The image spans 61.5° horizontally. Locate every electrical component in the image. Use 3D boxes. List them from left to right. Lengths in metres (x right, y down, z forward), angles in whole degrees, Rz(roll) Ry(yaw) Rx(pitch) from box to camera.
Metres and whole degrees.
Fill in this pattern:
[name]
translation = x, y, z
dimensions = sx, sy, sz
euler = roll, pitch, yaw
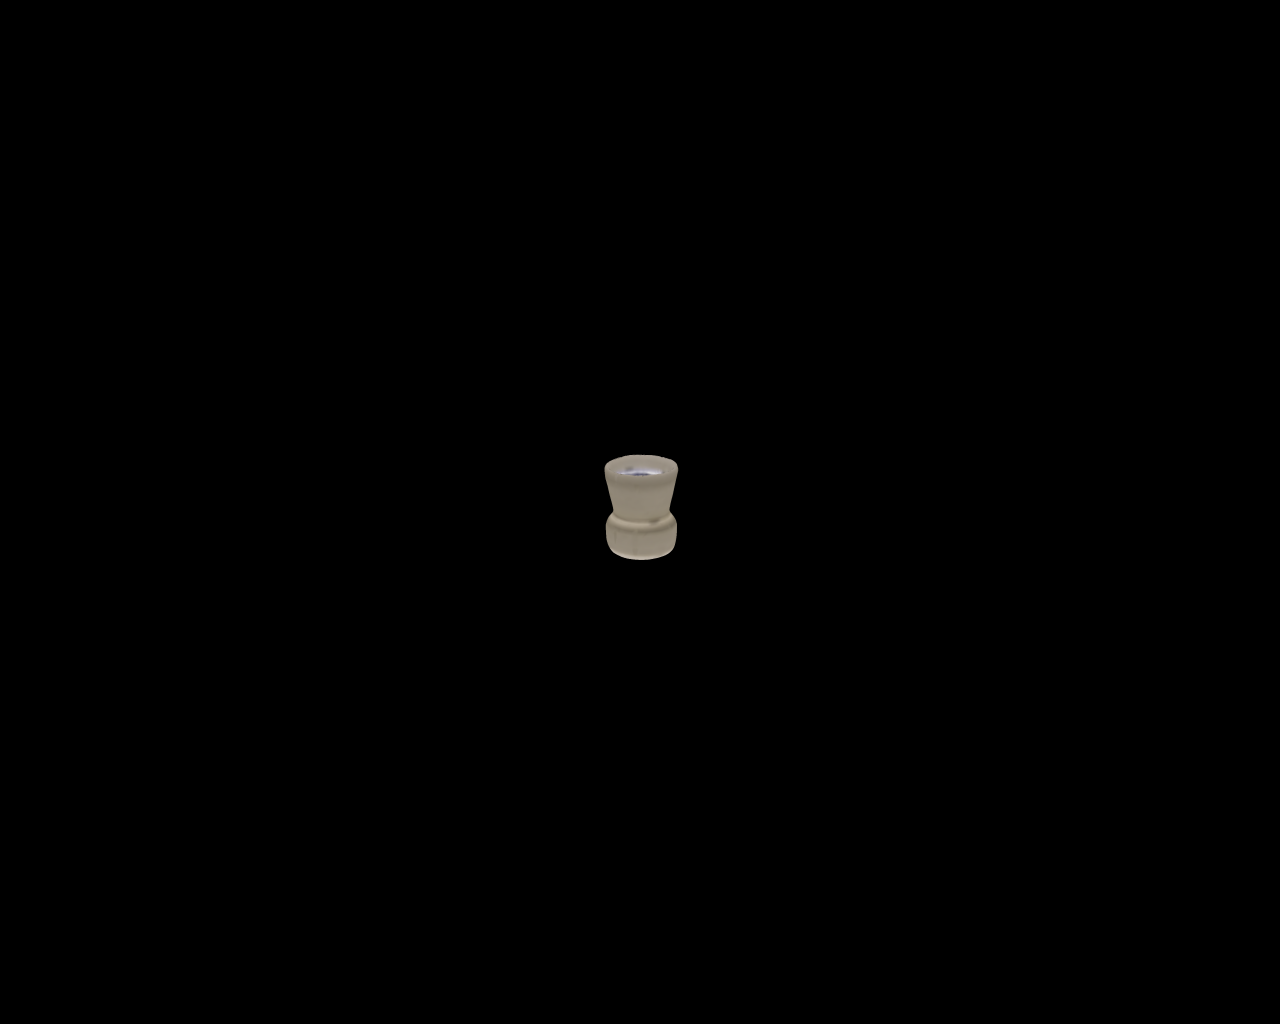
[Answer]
[electrical component]
translation = 0.001, -0.003, 0.650
dimensions = 0.045, 0.055, 0.045
euler = 0, 19, 0
